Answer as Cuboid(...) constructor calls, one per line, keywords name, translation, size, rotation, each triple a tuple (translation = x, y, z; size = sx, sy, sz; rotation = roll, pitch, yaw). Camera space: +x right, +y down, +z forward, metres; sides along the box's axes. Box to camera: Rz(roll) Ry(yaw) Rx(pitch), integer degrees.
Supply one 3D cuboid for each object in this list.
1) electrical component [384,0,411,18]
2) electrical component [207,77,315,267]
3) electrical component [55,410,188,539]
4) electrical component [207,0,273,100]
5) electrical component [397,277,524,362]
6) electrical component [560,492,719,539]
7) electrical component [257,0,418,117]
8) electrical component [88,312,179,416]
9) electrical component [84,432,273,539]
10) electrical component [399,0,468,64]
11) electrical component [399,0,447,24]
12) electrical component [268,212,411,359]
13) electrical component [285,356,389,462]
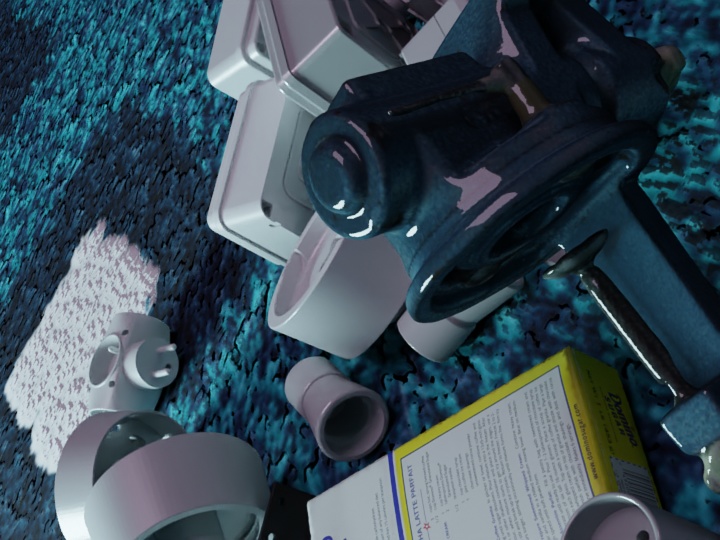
Cuboid(name="electrical component", translation=(0.028, -0.193, 0.743), size=(0.061, 0.035, 0.035), rotation=(-36, 43, 28))
Cuboid(name="electrical component", translation=(-0.047, -0.066, 0.716), size=(0.057, 0.078, 0.113), rotation=(-11, 59, 44))
Cuboid(name="electrical component", translation=(-0.151, 0.139, 0.696), size=(0.064, 0.099, 0.099), rotation=(-16, 55, 37))
Cuboid(name="electrical component", translation=(-0.060, -0.179, 0.804), size=(0.057, 0.078, 0.113), rotation=(-21, 52, 46))
Cuboid(name="electrical component", translation=(0.051, 0.017, 0.573), size=(0.065, 0.044, 0.044), rotation=(-52, 37, 22))
Cuboid(name="electrical component", translation=(0.106, 0.129, 0.400), size=(0.044, 0.077, 0.079), rotation=(29, 91, 54))
Cuboid(name="electrical component", translation=(-0.004, -0.136, 0.682), size=(0.056, 0.109, 0.108), rotation=(-40, 41, 23))
Cuboid(name="electrical component", translation=(-0.161, 0.071, 0.793), size=(0.079, 0.044, 0.077), rotation=(-17, 55, 45))
Cuboid(name="electrical component", translation=(-0.098, 0.151, 0.615), size=(0.108, 0.108, 0.060), rotation=(-48, 44, 19))
Cuboid(name="electrical component", translation=(0.071, -0.114, 0.615), size=(0.061, 0.062, 0.096), rotation=(-44, 39, 23))
Cuboid(name="electrical component", translation=(0.074, -0.207, 0.670), size=(0.121, 0.063, 0.078), rotation=(-54, 37, 11))
Cuboid(name="electrical component", translation=(0.000, 0.000, 0.621), size=(0.108, 0.060, 0.108), rotation=(-54, 16, 23))
Cuboid(name="electrical component", translation=(-0.017, 0.076, 0.618), size=(0.044, 0.044, 0.065), rotation=(-60, 31, 3))
